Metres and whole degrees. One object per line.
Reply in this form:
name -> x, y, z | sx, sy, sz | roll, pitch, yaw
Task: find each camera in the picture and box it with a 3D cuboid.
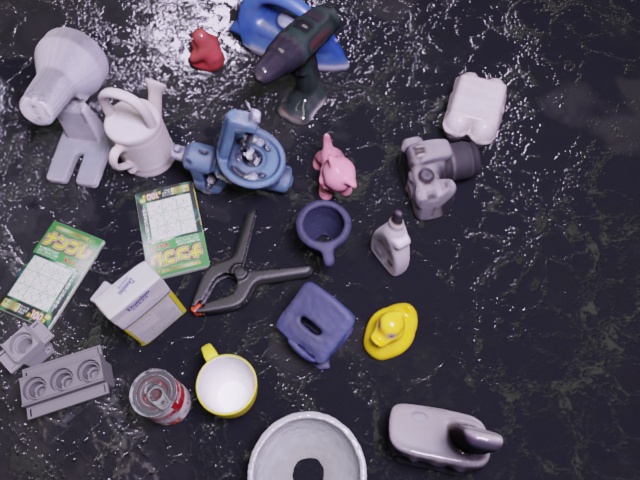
camera -> 0.221, -0.127, 1.027 | 0.137, 0.101, 0.143 | -11, 66, -4

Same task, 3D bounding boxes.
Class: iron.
iron -> -0.055, -0.438, 1.151 | 0.258, 0.141, 0.119 | 24, 68, 11

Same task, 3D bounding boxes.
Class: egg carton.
egg carton -> 0.298, -0.251, 1.101 | 0.107, 0.069, 0.150 | 16, 66, 8

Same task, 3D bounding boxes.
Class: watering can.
watering can -> -0.328, -0.210, 1.019 | 0.101, 0.194, 0.173 | -1, 65, 0

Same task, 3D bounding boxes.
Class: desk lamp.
desk lamp -> -0.445, -0.234, 1.020 | 0.118, 0.213, 0.203 | 6, 65, 4

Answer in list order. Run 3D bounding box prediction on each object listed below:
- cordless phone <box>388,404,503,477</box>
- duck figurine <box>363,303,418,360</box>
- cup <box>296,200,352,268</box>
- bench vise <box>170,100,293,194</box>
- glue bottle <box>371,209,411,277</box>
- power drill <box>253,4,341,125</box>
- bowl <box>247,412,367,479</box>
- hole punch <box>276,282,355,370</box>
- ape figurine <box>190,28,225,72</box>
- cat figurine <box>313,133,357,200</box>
cordless phone -> 0.172, 0.270, 0.798 | 0.147, 0.185, 0.094 | 7, 65, 4
duck figurine -> 0.116, 0.138, 0.914 | 0.077, 0.086, 0.105 | 41, 72, 17
cup -> 0.009, 0.003, 0.972 | 0.091, 0.095, 0.117 | -8, 65, -3
bench vise -> -0.155, -0.144, 0.973 | 0.207, 0.220, 0.121 | -11, 65, -4
glue bottle -> 0.120, -0.004, 0.931 | 0.037, 0.173, 0.078 | -31, 68, -13
power drill -> -0.039, -0.313, 1.056 | 0.075, 0.208, 0.230 | 28, 68, 13
bowl -> -0.017, 0.338, 0.829 | 0.167, 0.075, 0.167 | 0, 65, 1
hole punch -> -0.007, 0.138, 0.912 | 0.108, 0.091, 0.101 | 37, 71, 16
ape figurine -> -0.233, -0.390, 1.158 | 0.078, 0.092, 0.076 | -41, 71, -16
cat figurine -> 0.026, -0.130, 1.021 | 0.067, 0.118, 0.127 | -12, 66, -5
